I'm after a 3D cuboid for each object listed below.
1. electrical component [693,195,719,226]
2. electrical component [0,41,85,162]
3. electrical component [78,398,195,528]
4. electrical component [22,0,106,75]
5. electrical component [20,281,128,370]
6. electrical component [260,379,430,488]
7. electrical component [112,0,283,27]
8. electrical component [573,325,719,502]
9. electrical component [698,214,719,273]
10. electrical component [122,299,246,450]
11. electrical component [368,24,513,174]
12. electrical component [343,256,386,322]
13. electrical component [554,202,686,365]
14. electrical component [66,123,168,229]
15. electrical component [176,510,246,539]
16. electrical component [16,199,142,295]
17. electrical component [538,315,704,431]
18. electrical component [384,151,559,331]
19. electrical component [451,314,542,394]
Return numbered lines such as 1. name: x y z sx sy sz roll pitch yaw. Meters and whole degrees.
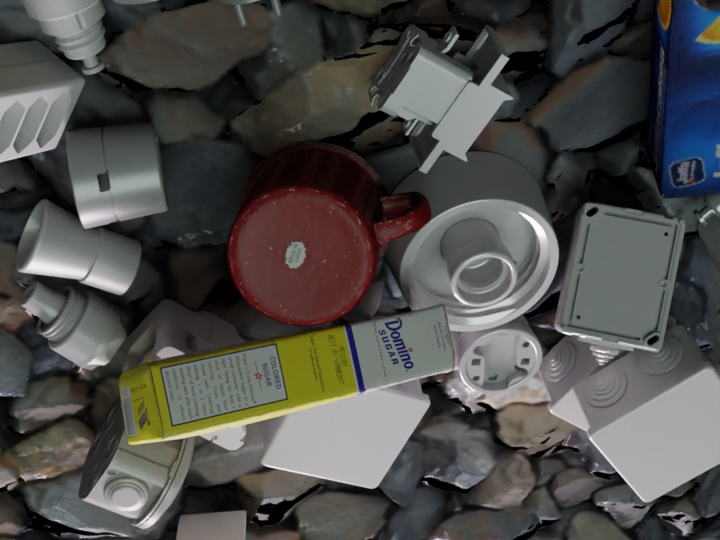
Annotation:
1. electrical component: 0.243 -0.058 0.671 0.040 0.040 0.078 35 113 -30
2. electrical component: -0.200 -0.095 0.546 0.076 0.083 0.047 39 118 10
3. electrical component: -0.146 0.125 0.710 0.051 0.080 0.080 27 117 -21
4. electrical component: -0.148 -0.135 0.541 0.040 0.040 0.078 -15 127 0
5. electrical component: -0.177 0.030 0.656 0.043 0.043 0.062 -41 122 19
6. electrical component: -0.013 0.094 0.730 0.100 0.048 0.099 16 121 -21
7. electrical component: -0.059 -0.157 0.534 0.138 0.052 0.073 -15 127 1
8. electrical component: 0.199 0.093 0.706 0.100 0.048 0.099 -33 125 14
9. electrical component: 0.268 -0.018 0.682 0.079 0.077 0.044 -23 126 6
10. electrical component: -0.102 0.065 0.687 0.089 0.055 0.050 33 114 -29
11. electrical component: 0.043 -0.101 0.602 0.064 0.042 0.081 24 118 -21
12. electrical component: 0.000 0.000 0.672 0.035 0.035 0.061 5 123 -14
13. electrical component: 0.158 0.011 0.666 0.062 0.061 0.096 11 89 7
14. electrical component: -0.134 -0.054 0.596 0.047 0.055 0.055 -9 127 -8
15. electrical component: -0.115 0.227 0.776 0.060 0.108 0.108 3 126 -6
16. electrical component: -0.162 -0.010 0.631 0.065 0.044 0.044 21 120 -29
17. electrical component: 0.184 0.070 0.749 0.100 0.048 0.099 28 117 -27
18. electrical component: 0.070 -0.011 0.661 0.108 0.060 0.108 -5 127 -7
19. electrical component: 0.088 0.046 0.715 0.055 0.047 0.055 -5 126 -7
